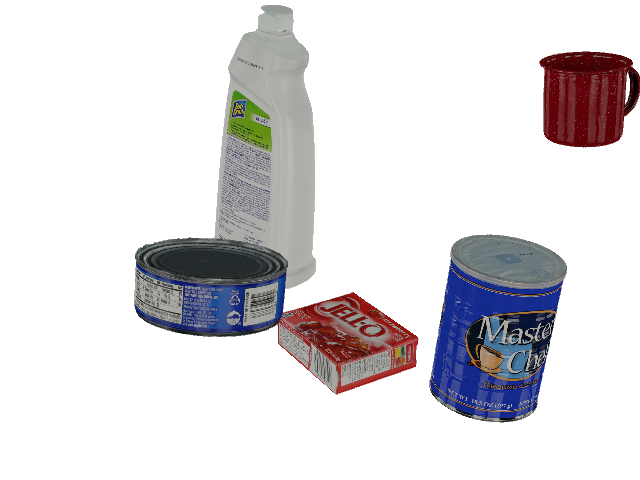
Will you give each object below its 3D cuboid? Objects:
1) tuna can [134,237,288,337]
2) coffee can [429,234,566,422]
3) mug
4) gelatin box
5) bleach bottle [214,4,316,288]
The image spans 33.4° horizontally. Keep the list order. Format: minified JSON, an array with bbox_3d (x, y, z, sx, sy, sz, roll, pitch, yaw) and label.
[{"bbox_3d":[-0.062,0.025,0.603,0.086,0.034,0.086,5,14,-1],"label":"tuna can"},{"bbox_3d":[0.159,0.078,0.971,0.103,0.140,0.103,6,23,-3],"label":"coffee can"},{"bbox_3d":[0.284,-0.149,1.113,0.117,0.081,0.093,-14,24,-25],"label":"mug"},{"bbox_3d":[0.019,0.075,0.810,0.073,0.030,0.089,-14,29,-28],"label":"gelatin box"},{"bbox_3d":[-0.044,-0.087,0.980,0.103,0.251,0.067,23,30,31],"label":"bleach bottle"}]
